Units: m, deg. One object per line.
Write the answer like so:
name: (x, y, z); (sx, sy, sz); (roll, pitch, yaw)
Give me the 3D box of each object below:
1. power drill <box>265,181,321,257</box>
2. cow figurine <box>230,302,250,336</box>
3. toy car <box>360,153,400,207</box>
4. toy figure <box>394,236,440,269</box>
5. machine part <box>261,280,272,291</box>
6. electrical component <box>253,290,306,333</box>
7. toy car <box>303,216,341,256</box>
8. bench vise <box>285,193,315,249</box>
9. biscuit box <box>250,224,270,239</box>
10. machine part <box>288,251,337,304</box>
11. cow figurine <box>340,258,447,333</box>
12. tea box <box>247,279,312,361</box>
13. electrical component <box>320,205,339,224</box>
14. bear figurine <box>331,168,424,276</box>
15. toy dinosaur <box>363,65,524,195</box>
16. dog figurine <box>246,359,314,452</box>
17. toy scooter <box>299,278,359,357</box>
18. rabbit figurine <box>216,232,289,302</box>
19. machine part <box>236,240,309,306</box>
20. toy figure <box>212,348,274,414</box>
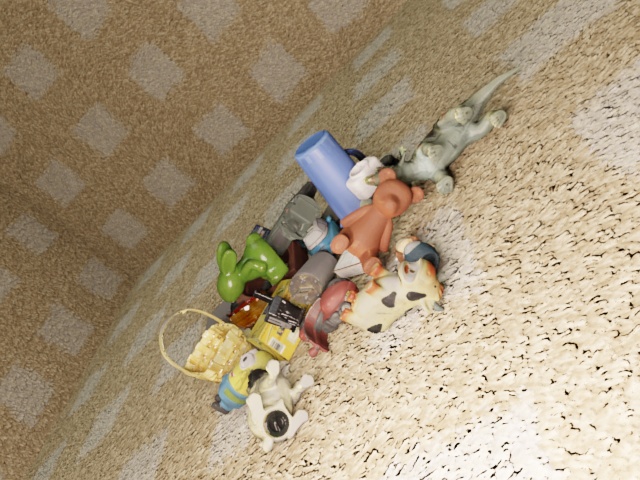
power drill: (-0.061, -0.067, 1.373); (0.232, 0.086, 0.207); (-57, 15, -8)
cow figurine: (-0.214, 0.210, 1.495); (0.068, 0.098, 0.167); (-38, 22, 12)
toy car: (0.162, -0.137, 1.350); (0.056, 0.073, 0.202); (-23, 33, 50)
toy figure: (0.183, 0.024, 1.049); (0.064, 0.057, 0.154); (-13, 14, -11)
machine part: (-0.152, 0.157, 1.549); (0.084, 0.039, 0.139); (-56, 21, 7)
electrical component: (-0.096, 0.154, 1.175); (0.075, 0.119, 0.048); (127, 165, -62)
toy car: (-0.003, -0.004, 1.426); (0.109, 0.103, 0.162); (-44, 19, 18)
bench vise: (-0.064, -0.057, 1.593); (0.240, 0.129, 0.224); (126, 162, -50)
biscuit box: (-0.170, 0.036, 1.618); (0.202, 0.059, 0.063); (88, -154, -59)
machine part: (-0.013, 0.085, 1.248); (0.079, 0.079, 0.243); (-41, 2, 23)
cow figurine: (0.135, 0.101, 0.947); (0.195, 0.127, 0.085); (-52, 13, 42)
tea box: (-0.083, 0.186, 1.259); (0.068, 0.098, 0.169); (-19, 35, 55)
electrical component: (0.040, -0.066, 1.537); (0.078, 0.045, 0.102); (10, 60, 35)
bear figurine: (0.124, -0.043, 1.117); (0.196, 0.120, 0.132); (-51, 5, 19)
toy dinosaur: (0.282, -0.225, 1.210); (0.405, 0.131, 0.192); (-44, 20, -3)
dog figurine: (-0.106, 0.336, 1.070); (0.172, 0.121, 0.190); (-59, 7, -33)
toy scooter: (0.014, 0.168, 1.112); (0.184, 0.075, 0.135); (-49, 16, 24)
rabbit figurine: (-0.185, 0.074, 1.314); (0.170, 0.159, 0.121); (-42, 27, -11)
machine part: (-0.126, 0.103, 1.455); (0.201, 0.087, 0.202); (-32, 37, 18)
toy figure: (-0.172, 0.324, 1.231); (0.180, 0.089, 0.082); (-53, 33, 17)
